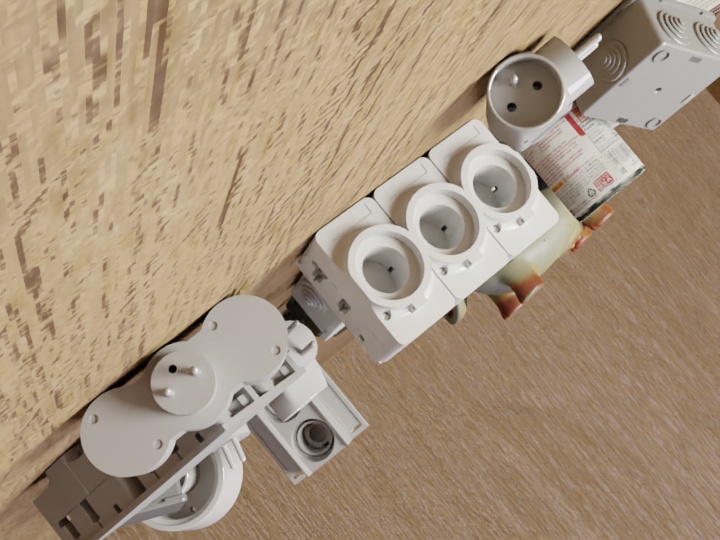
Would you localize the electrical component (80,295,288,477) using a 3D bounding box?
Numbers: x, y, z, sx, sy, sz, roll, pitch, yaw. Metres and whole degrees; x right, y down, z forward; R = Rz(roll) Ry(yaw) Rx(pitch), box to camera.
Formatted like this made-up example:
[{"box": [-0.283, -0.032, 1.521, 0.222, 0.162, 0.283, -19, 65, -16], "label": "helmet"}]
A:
[{"box": [-0.102, 0.067, 0.628, 0.138, 0.052, 0.073, -38, 175, -9], "label": "electrical component"}]

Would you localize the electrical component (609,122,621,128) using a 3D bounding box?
[{"box": [0.180, -0.128, 0.911, 0.096, 0.061, 0.062, -40, 176, 8], "label": "electrical component"}]

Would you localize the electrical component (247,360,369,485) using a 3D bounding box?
[{"box": [-0.060, 0.102, 0.886, 0.079, 0.121, 0.063, -40, 178, 9], "label": "electrical component"}]

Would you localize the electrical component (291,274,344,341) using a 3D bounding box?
[{"box": [0.000, 0.000, 0.809, 0.100, 0.048, 0.099, -37, 175, -23], "label": "electrical component"}]

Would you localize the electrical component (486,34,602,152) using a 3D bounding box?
[{"box": [0.110, -0.110, 0.632, 0.079, 0.043, 0.077, -40, 176, 5], "label": "electrical component"}]

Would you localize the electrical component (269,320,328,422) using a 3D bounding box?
[{"box": [-0.056, 0.062, 0.792, 0.043, 0.077, 0.079, -35, 174, -40], "label": "electrical component"}]

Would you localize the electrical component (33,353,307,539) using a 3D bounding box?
[{"box": [-0.139, 0.115, 0.759, 0.186, 0.060, 0.105, -42, 175, 30], "label": "electrical component"}]

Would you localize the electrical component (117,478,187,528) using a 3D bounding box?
[{"box": [-0.195, 0.184, 0.893, 0.100, 0.048, 0.099, -12, 165, -18], "label": "electrical component"}]

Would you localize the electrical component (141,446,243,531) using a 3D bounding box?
[{"box": [-0.167, 0.185, 0.977, 0.108, 0.108, 0.060, -39, 170, 2], "label": "electrical component"}]

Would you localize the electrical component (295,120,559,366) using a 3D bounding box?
[{"box": [0.047, -0.021, 0.712, 0.150, 0.089, 0.061, -37, 175, -24], "label": "electrical component"}]

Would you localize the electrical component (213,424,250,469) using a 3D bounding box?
[{"box": [-0.111, 0.117, 0.841, 0.043, 0.079, 0.077, -15, 162, -38], "label": "electrical component"}]

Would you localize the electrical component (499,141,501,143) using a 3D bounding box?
[{"box": [0.119, -0.083, 0.979, 0.055, 0.045, 0.045, -39, 176, -2], "label": "electrical component"}]

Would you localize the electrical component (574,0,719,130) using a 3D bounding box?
[{"box": [0.208, -0.148, 0.782, 0.100, 0.048, 0.100, 4, 148, -36], "label": "electrical component"}]
